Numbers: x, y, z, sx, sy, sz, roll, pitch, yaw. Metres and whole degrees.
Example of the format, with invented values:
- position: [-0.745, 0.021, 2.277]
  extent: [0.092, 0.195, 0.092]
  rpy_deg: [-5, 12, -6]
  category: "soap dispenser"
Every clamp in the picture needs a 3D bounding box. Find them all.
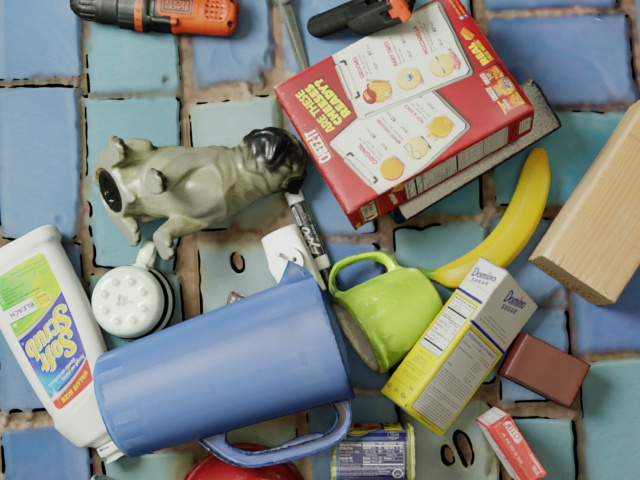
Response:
- position: [0.047, -0.243, 1.119]
  extent: [0.120, 0.171, 0.039]
  rpy_deg: [-42, 110, 7]
  category: "clamp"

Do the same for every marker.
- position: [-0.008, 0.001, 1.161]
  extent: [0.020, 0.020, 0.121]
  rpy_deg: [-22, 86, -2]
  category: "marker"

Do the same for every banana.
- position: [0.193, -0.011, 1.153]
  extent: [0.198, 0.037, 0.069]
  rpy_deg: [-45, 88, -3]
  category: "banana"

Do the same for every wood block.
- position: [0.320, -0.040, 1.130]
  extent: [0.091, 0.090, 0.206]
  rpy_deg: [34, 86, 3]
  category: "wood block"

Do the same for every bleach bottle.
- position: [-0.267, 0.116, 1.131]
  extent: [0.102, 0.068, 0.251]
  rpy_deg: [-29, 89, -2]
  category: "bleach bottle"

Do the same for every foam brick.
- position: [0.236, 0.138, 1.134]
  extent: [0.078, 0.053, 0.051]
  rpy_deg: [26, 86, 1]
  category: "foam brick"

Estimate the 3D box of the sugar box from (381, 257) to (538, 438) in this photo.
- position: [0.147, 0.113, 1.116]
  extent: [0.048, 0.093, 0.176]
  rpy_deg: [31, 82, 41]
  category: "sugar box"

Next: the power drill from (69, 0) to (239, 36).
- position: [-0.174, -0.319, 1.168]
  extent: [0.184, 0.057, 0.187]
  rpy_deg: [6, 88, -4]
  category: "power drill"

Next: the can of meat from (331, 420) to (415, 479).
- position: [0.053, 0.219, 1.103]
  extent: [0.084, 0.102, 0.057]
  rpy_deg: [-1, 86, 2]
  category: "can of meat"

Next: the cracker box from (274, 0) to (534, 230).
- position: [0.086, -0.133, 1.097]
  extent: [0.213, 0.072, 0.164]
  rpy_deg: [-30, 70, 0]
  category: "cracker box"

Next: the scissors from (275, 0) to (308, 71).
- position: [-0.032, -0.285, 1.181]
  extent: [0.096, 0.016, 0.201]
  rpy_deg: [-39, 108, -32]
  category: "scissors"

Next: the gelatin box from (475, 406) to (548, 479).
- position: [0.198, 0.214, 1.109]
  extent: [0.030, 0.089, 0.073]
  rpy_deg: [-32, 86, -2]
  category: "gelatin box"

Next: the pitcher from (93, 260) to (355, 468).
- position: [-0.090, 0.139, 1.056]
  extent: [0.243, 0.149, 0.145]
  rpy_deg: [-19, 130, 0]
  category: "pitcher"

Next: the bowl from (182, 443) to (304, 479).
- position: [-0.069, 0.289, 1.089]
  extent: [0.161, 0.055, 0.162]
  rpy_deg: [5, 79, -25]
  category: "bowl"

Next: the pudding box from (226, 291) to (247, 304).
- position: [-0.068, 0.120, 1.141]
  extent: [0.090, 0.039, 0.113]
  rpy_deg: [15, 86, 1]
  category: "pudding box"

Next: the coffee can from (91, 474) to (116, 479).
- position: [-0.233, 0.327, 1.092]
  extent: [0.103, 0.103, 0.140]
  rpy_deg: [37, 86, 2]
  category: "coffee can"
